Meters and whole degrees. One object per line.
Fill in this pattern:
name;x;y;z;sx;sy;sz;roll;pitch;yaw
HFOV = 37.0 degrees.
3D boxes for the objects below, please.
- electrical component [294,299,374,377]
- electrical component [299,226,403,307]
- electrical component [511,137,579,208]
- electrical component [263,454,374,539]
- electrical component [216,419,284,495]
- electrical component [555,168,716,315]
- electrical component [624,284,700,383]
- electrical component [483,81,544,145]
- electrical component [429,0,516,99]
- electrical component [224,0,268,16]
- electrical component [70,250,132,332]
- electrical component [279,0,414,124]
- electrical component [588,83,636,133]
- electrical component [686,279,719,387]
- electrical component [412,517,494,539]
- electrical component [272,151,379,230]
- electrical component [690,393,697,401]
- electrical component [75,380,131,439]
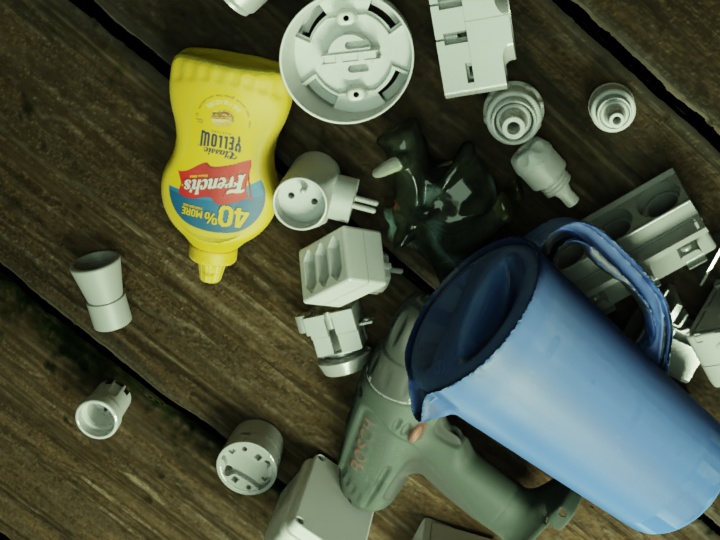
electrical component;-0.018;0.059;0.927;0.066;0.048;0.055;-13;102;13
electrical component;0.000;0.000;0.889;0.066;0.077;0.047;-27;63;48
electrical component;0.150;-0.075;0.854;0.035;0.035;0.061;-40;104;20
electrical component;-0.035;0.228;0.960;0.078;0.113;0.057;35;115;-7
electrical component;-0.098;0.169;0.980;0.055;0.047;0.055;3;112;7
electrical component;0.212;-0.017;0.852;0.121;0.078;0.063;-31;126;18
electrical component;0.252;0.058;0.890;0.064;0.042;0.081;23;114;-5
electrical component;0.118;-0.117;0.827;0.048;0.062;0.048;3;112;7
electrical component;0.086;-0.181;0.812;0.056;0.050;0.089;-8;110;11
electrical component;-0.080;-0.227;0.821;0.055;0.045;0.045;-38;102;20
electrical component;-0.224;0.021;0.943;0.044;0.044;0.065;-6;115;10
electrical component;-0.007;-0.165;0.825;0.099;0.064;0.099;3;112;7
electrical component;0.192;-0.120;0.815;0.035;0.061;0.035;3;112;7
electrical component;0.312;0.044;0.851;0.062;0.096;0.061;-16;112;45
electrical component;0.079;0.272;0.988;0.096;0.061;0.061;23;113;-1
electrical component;-0.025;-0.060;0.862;0.079;0.077;0.044;15;113;2
electrical component;0.262;0.148;0.915;0.057;0.058;0.078;-11;110;9
electrical component;-0.233;0.126;0.983;0.040;0.046;0.040;3;112;7
